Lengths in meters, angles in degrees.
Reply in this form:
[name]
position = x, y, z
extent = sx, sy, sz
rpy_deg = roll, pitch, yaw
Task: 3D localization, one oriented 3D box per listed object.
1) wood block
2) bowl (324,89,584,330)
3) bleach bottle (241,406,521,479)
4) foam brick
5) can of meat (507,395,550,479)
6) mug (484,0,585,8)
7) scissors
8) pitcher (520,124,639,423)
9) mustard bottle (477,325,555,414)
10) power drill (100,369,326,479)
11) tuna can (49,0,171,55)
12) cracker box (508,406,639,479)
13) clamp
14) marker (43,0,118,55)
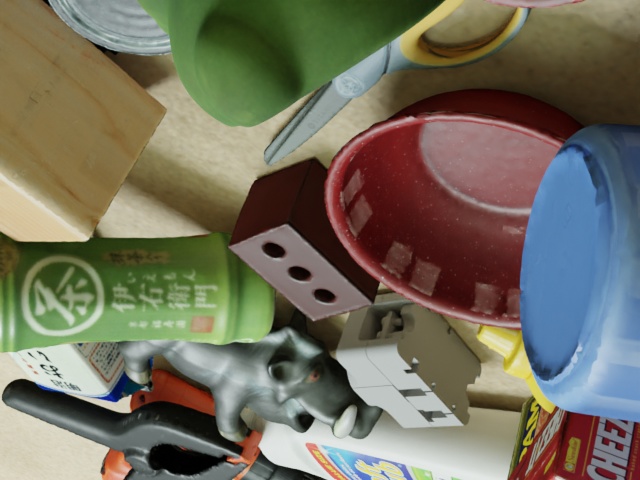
[wood block]
position = -0.193, -0.092, 0.536
extent = 0.091, 0.090, 0.205
rpy_deg = 0, 146, 49
[bowl]
position = 0.086, -0.023, 0.532
extent = 0.162, 0.055, 0.162
rpy_deg = 15, 145, 10
[bleach bottle]
position = 0.052, 0.158, 0.796
extent = 0.251, 0.068, 0.102
rpy_deg = 4, 142, 28
[foam brick]
position = -0.004, 0.001, 0.619
extent = 0.053, 0.051, 0.078
rpy_deg = -19, 128, 43
[can of meat]
position = 0.159, 0.123, 0.653
extent = 0.057, 0.102, 0.084
rpy_deg = 22, 144, 1
[mug]
position = 0.068, -0.147, 0.350
extent = 0.093, 0.081, 0.117
rpy_deg = -9, 135, 37
[scissors]
position = 0.009, -0.095, 0.514
extent = 0.202, 0.016, 0.096
rpy_deg = -19, 127, 44
[pitcher]
position = 0.206, 0.022, 0.418
extent = 0.242, 0.145, 0.149
rpy_deg = 6, 139, -5
[mustard bottle]
position = 0.179, 0.082, 0.590
extent = 0.191, 0.096, 0.058
rpy_deg = 22, 120, 1
[power drill]
position = -0.102, 0.195, 0.935
extent = 0.184, 0.057, 0.188
rpy_deg = 34, 141, -10
[tuna can]
position = -0.083, -0.125, 0.489
extent = 0.086, 0.033, 0.086
rpy_deg = 3, 146, 2
[cracker box]
position = 0.201, 0.164, 0.539
extent = 0.214, 0.072, 0.164
rpy_deg = 20, 142, 6
[clamp]
position = -0.135, 0.173, 0.848
extent = 0.210, 0.036, 0.164
rpy_deg = -2, 131, 26
[marker]
position = -0.153, -0.133, 0.547
extent = 0.121, 0.020, 0.020
rpy_deg = 34, 144, -16
